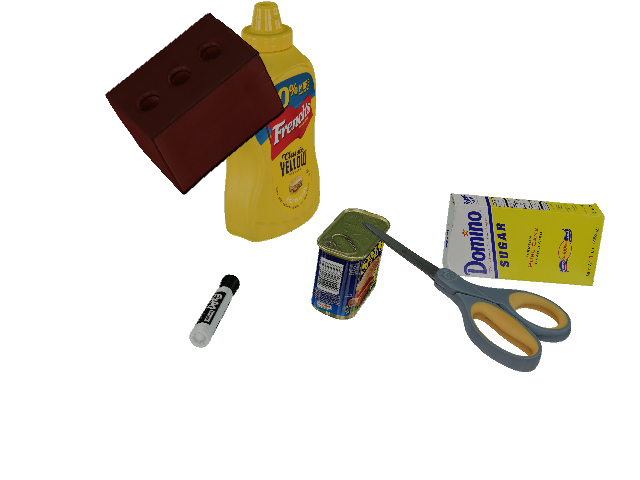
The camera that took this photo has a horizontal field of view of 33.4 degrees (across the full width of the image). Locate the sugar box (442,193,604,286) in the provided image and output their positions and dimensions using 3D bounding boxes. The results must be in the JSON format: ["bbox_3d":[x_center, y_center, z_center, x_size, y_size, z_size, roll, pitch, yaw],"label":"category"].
[{"bbox_3d":[0.237,0.000,1.257,0.176,0.093,0.048,3,22,-1],"label":"sugar box"}]

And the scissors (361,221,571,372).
[{"bbox_3d":[0.122,0.034,0.862,0.096,0.016,0.202,-10,39,-27],"label":"scissors"}]

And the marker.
[{"bbox_3d":[-0.099,0.065,1.019,0.020,0.020,0.121,0,24,11],"label":"marker"}]

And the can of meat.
[{"bbox_3d":[0.031,0.026,1.167,0.057,0.084,0.102,19,32,16],"label":"can of meat"}]

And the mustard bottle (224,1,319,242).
[{"bbox_3d":[-0.042,-0.101,0.882,0.058,0.192,0.096,20,34,35],"label":"mustard bottle"}]

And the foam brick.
[{"bbox_3d":[-0.070,-0.077,0.599,0.053,0.078,0.051,43,-11,34],"label":"foam brick"}]
